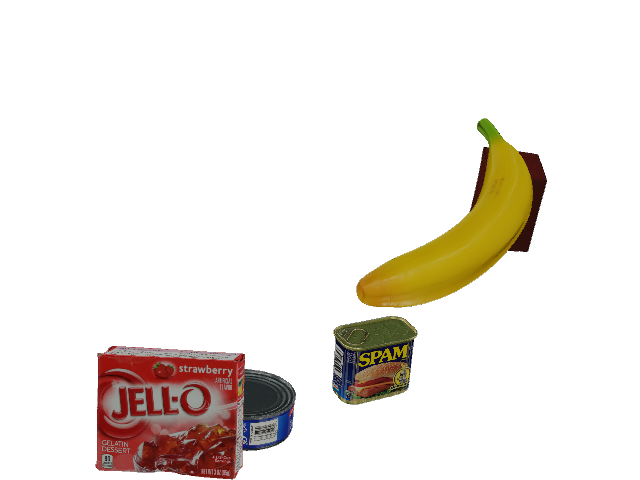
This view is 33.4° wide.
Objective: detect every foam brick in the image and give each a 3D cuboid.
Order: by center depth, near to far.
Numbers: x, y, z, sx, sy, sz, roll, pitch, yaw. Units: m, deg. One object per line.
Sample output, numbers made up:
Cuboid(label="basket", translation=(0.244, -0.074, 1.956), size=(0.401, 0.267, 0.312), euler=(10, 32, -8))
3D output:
Cuboid(label="foam brick", translation=(0.169, -0.037, 0.971), size=(0.053, 0.078, 0.051), euler=(6, 32, -2))

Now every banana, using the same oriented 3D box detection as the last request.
Cuboid(label="banana", translation=(0.099, -0.009, 0.736), size=(0.070, 0.037, 0.197), euler=(25, 50, 19))

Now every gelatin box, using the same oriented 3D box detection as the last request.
Cuboid(label="gelatin box", translation=(-0.092, 0.105, 0.654), size=(0.089, 0.073, 0.030), euler=(3, 5, 7))

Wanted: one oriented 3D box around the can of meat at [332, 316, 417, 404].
Cuboid(label="can of meat", translation=(0.065, 0.149, 1.320), size=(0.102, 0.084, 0.057), euler=(-9, 28, -25))

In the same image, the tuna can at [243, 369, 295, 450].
Cuboid(label="tuna can", translation=(-0.065, 0.144, 0.909), size=(0.086, 0.034, 0.086), euler=(4, 20, -2))
